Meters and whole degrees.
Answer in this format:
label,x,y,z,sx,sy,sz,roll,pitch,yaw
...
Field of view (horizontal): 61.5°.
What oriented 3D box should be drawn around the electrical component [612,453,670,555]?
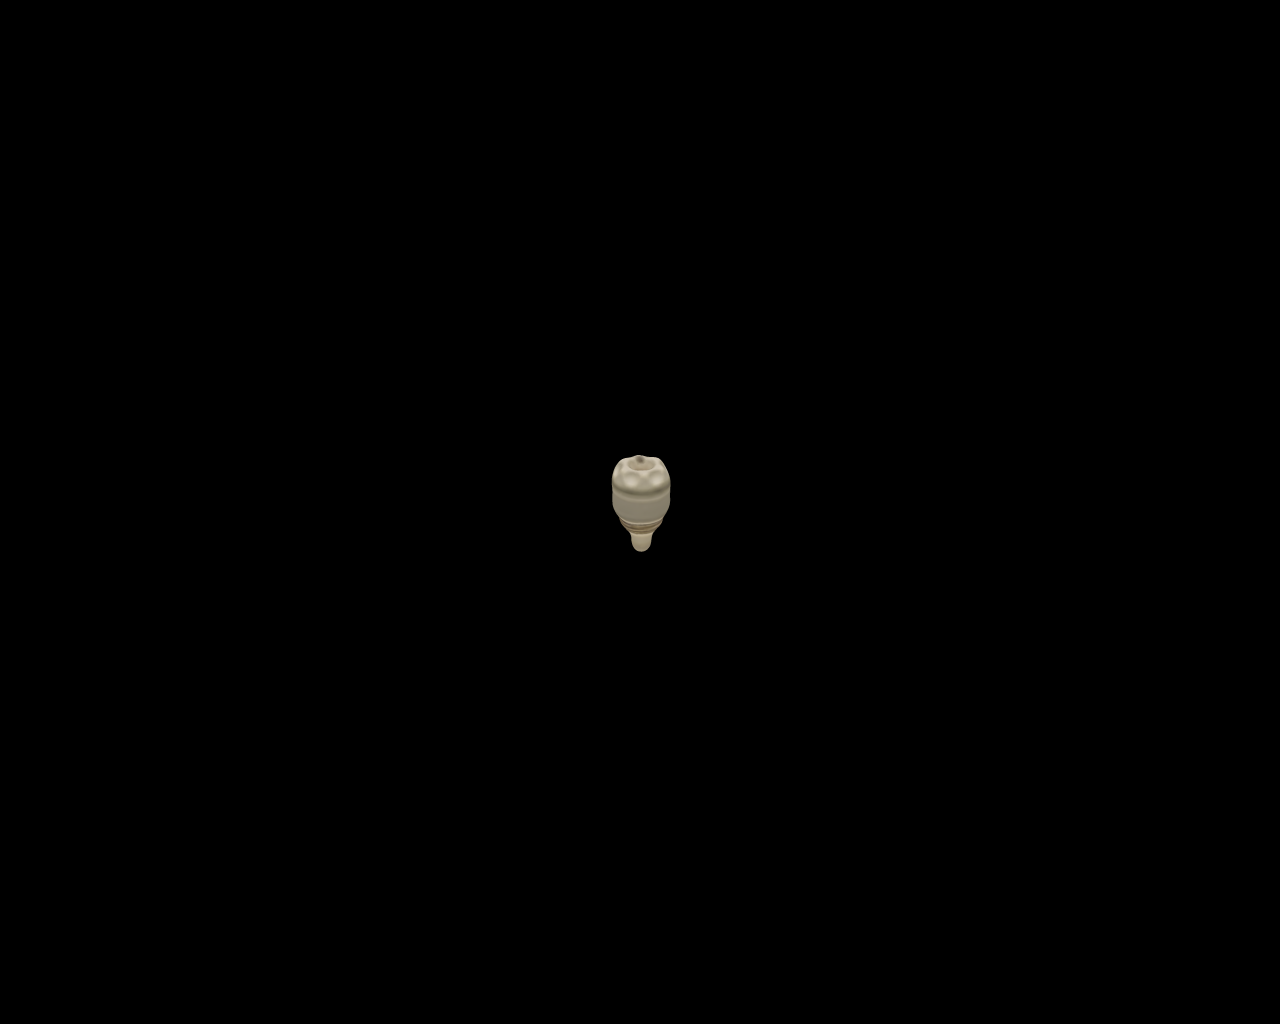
label,x,y,z,sx,sy,sz,roll,pitch,yaw
electrical component,0.001,-0.003,0.650,0.035,0.061,0.035,0,30,0
